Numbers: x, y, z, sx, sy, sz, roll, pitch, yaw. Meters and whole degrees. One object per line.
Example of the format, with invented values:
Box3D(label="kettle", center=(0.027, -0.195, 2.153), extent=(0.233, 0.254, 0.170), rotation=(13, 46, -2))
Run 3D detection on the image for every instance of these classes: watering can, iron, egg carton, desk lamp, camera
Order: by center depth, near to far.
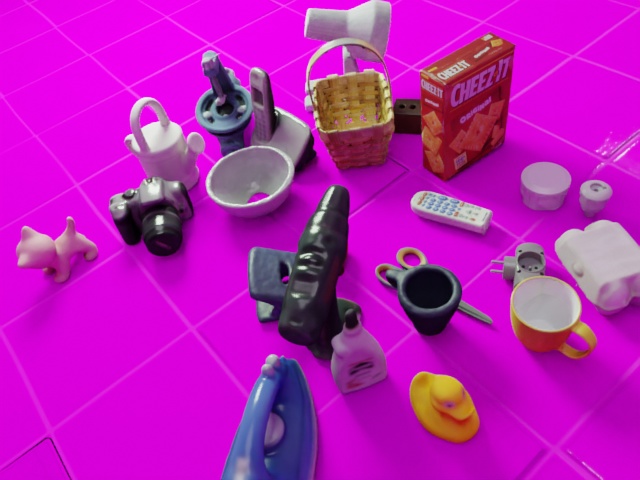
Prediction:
Box3D(label="iron", center=(-0.068, 0.236, 0.727), extent=(0.118, 0.142, 0.258), rotation=(0, 49, 11))
Box3D(label="egg carton", center=(0.425, 0.038, 0.855), extent=(0.107, 0.069, 0.150), rotation=(-17, 48, -5))
Box3D(label="camera", center=(-0.307, -0.040, 1.040), extent=(0.143, 0.101, 0.136), rotation=(-16, 48, -3))
Box3D(label="watering can", center=(-0.302, -0.186, 1.105), extent=(0.172, 0.194, 0.101), rotation=(-7, 48, 5))
Box3D(label="desk lamp", center=(0.053, -0.390, 1.203), extent=(0.203, 0.214, 0.118), rotation=(-6, 48, 6))

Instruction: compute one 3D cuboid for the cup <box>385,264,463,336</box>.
Box3D(label="cup", center=(0.149, 0.092, 0.843), extent=(0.117, 0.095, 0.092), rotation=(24, 57, 28))

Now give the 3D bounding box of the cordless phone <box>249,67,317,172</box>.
Box3D(label="cordless phone", center=(-0.083, -0.233, 1.111), extent=(0.147, 0.185, 0.094), rotation=(33, 62, 32))

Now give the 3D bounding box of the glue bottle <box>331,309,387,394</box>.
Box3D(label="glue bottle", center=(0.047, 0.144, 0.764), extent=(0.078, 0.173, 0.037), rotation=(-22, 49, -8))

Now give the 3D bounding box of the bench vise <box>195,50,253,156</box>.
Box3D(label="bench vise", center=(-0.209, -0.303, 1.172), extent=(0.121, 0.220, 0.207), rotation=(-22, 49, -8))

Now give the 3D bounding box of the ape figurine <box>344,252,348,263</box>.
Box3D(label="ape figurine", center=(0.009, 0.003, 0.949), extent=(0.078, 0.092, 0.076), rotation=(-13, 48, 0))

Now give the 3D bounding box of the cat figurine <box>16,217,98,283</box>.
Box3D(label="cat figurine", center=(-0.477, 0.013, 1.015), extent=(0.067, 0.118, 0.128), rotation=(26, 58, 29))

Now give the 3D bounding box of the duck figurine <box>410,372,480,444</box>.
Box3D(label="duck figurine", center=(0.162, 0.206, 0.747), extent=(0.078, 0.086, 0.104), rotation=(-34, 52, -18))

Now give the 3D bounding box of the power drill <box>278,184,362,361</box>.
Box3D(label="power drill", center=(0.008, 0.066, 0.816), extent=(0.075, 0.209, 0.230), rotation=(7, 51, 17))

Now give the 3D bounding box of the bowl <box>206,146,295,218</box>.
Box3D(label="bowl", center=(-0.123, -0.096, 1.073), extent=(0.167, 0.075, 0.167), rotation=(-5, 49, 6))

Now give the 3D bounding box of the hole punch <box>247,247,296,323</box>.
Box3D(label="hole punch", center=(-0.061, 0.064, 0.910), extent=(0.101, 0.091, 0.108), rotation=(-10, 48, 3))
